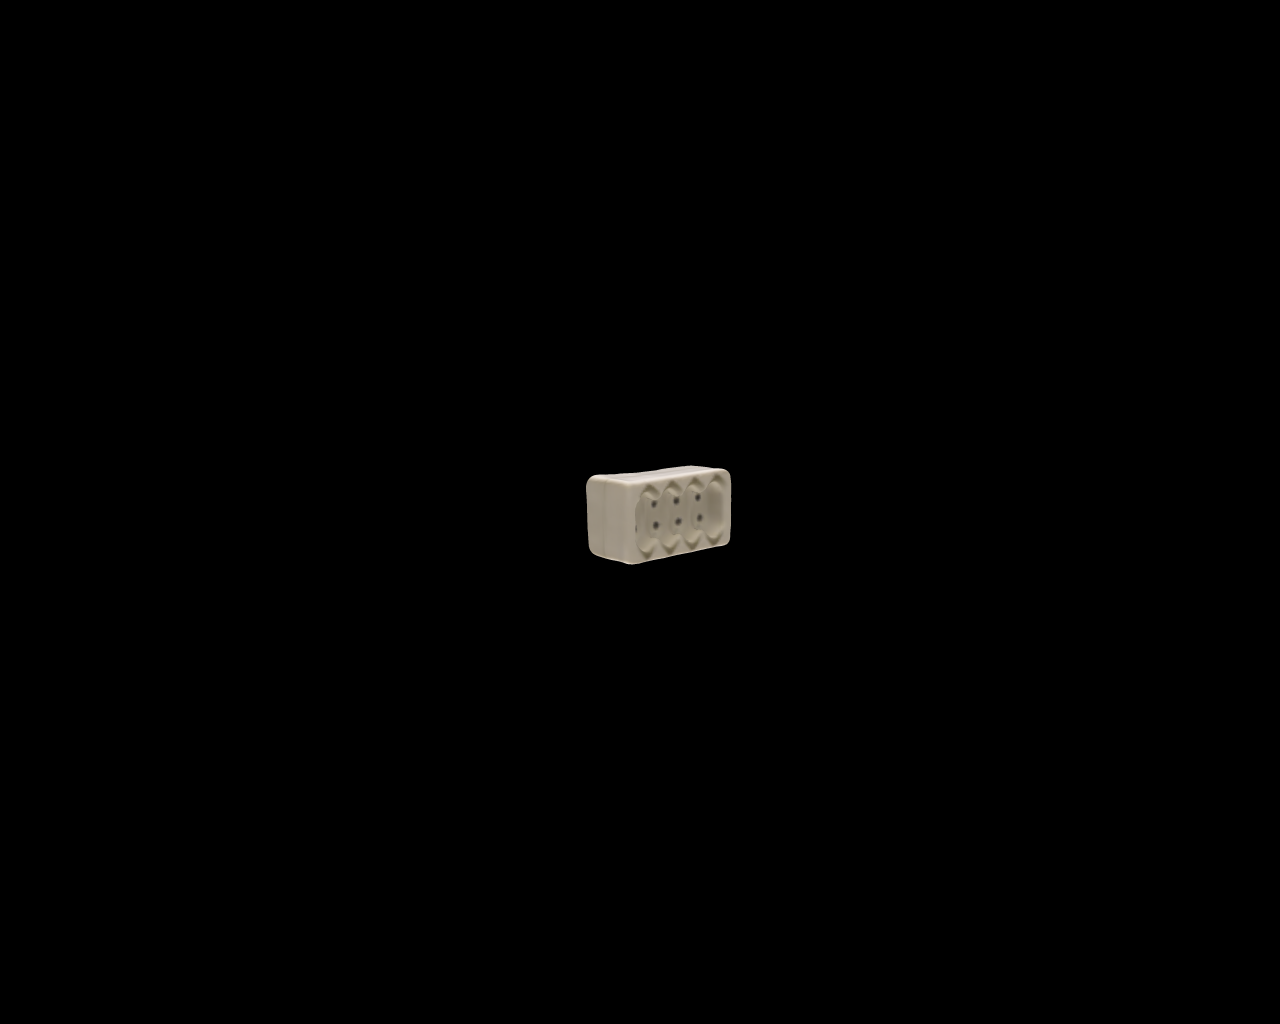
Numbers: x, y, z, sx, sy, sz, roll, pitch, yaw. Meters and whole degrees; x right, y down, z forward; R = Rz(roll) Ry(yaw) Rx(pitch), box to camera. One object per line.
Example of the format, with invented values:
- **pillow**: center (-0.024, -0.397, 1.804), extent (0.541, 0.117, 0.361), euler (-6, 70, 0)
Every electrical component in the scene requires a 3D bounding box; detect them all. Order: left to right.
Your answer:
- **electrical component**: center (0.001, -0.003, 0.650), extent (0.083, 0.047, 0.076), euler (-8, 13, -39)
